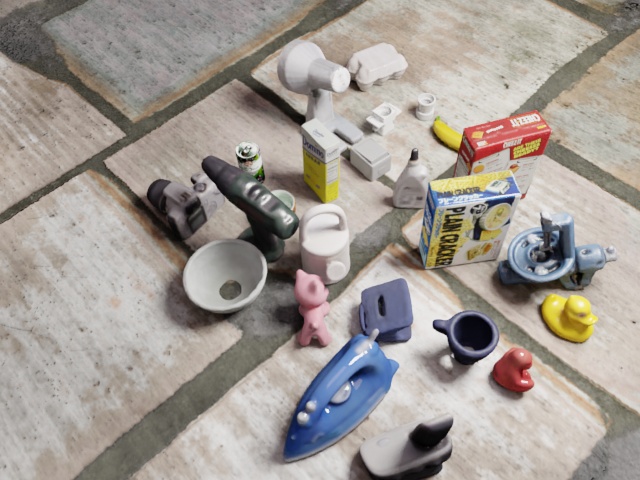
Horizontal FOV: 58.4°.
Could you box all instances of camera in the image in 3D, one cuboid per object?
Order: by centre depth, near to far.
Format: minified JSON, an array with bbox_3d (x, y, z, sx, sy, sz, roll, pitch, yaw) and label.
[{"bbox_3d":[-0.306,-0.099,1.267,0.136,0.101,0.143,30,62,22],"label":"camera"}]

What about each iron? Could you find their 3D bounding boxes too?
[{"bbox_3d":[0.023,0.261,0.974,0.118,0.141,0.259,35,64,24],"label":"iron"}]

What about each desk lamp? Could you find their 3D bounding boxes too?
[{"bbox_3d":[0.004,-0.345,1.351,0.118,0.214,0.202,-39,62,-21],"label":"desk lamp"}]

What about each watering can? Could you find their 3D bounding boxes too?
[{"bbox_3d":[0.012,0.003,1.121,0.101,0.194,0.172,-33,59,-18],"label":"watering can"}]

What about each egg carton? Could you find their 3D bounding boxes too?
[{"bbox_3d":[0.149,-0.458,1.510,0.150,0.069,0.107,-26,58,-14],"label":"egg carton"}]

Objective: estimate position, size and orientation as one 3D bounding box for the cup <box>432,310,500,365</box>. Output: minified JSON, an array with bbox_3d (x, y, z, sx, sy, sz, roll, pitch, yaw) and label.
[{"bbox_3d":[0.258,0.184,1.042,0.117,0.095,0.092,15,58,14],"label":"cup"}]

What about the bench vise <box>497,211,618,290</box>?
[{"bbox_3d":[0.452,0.006,1.079,0.207,0.220,0.121,-16,56,-8],"label":"bench vise"}]

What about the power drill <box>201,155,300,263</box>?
[{"bbox_3d":[-0.137,-0.051,1.159,0.229,0.208,0.076,31,63,22],"label":"power drill"}]

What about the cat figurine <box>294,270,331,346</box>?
[{"bbox_3d":[-0.015,0.123,1.087,0.067,0.118,0.127,-5,55,0],"label":"cat figurine"}]

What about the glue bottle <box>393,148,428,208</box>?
[{"bbox_3d":[0.197,-0.133,1.218,0.078,0.173,0.037,3,55,6],"label":"glue bottle"}]

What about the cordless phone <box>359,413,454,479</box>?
[{"bbox_3d":[0.139,0.318,0.901,0.148,0.185,0.094,-21,56,-11],"label":"cordless phone"}]

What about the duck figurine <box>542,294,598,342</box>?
[{"bbox_3d":[0.470,0.133,1.071,0.078,0.086,0.104,-36,60,-20],"label":"duck figurine"}]

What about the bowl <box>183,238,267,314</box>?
[{"bbox_3d":[-0.185,0.083,1.150,0.167,0.075,0.167,-1,55,2],"label":"bowl"}]

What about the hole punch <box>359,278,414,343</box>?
[{"bbox_3d":[0.124,0.136,1.085,0.101,0.091,0.108,-5,55,0],"label":"hole punch"}]

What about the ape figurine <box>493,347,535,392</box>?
[{"bbox_3d":[0.349,0.223,1.012,0.076,0.092,0.078,6,56,8],"label":"ape figurine"}]
